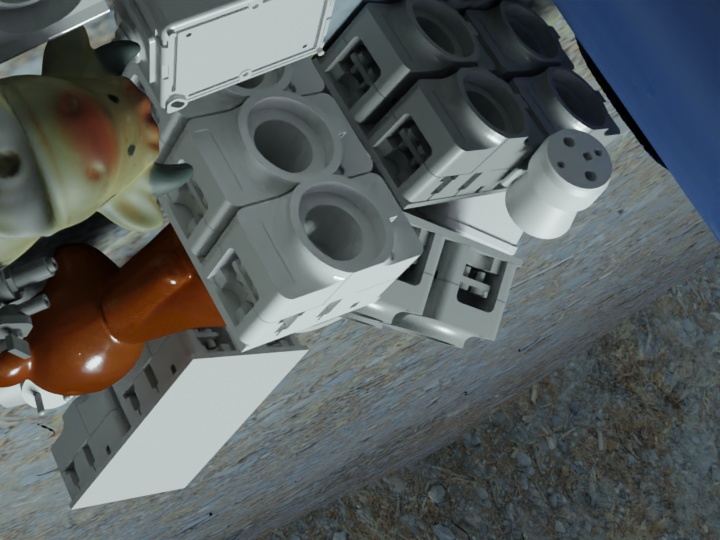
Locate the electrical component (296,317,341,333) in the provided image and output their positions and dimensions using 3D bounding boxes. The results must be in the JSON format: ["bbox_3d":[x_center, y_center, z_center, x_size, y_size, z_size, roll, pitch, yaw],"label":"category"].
[{"bbox_3d":[-0.025,-0.001,0.900,0.108,0.060,0.108,-28,165,-8],"label":"electrical component"}]

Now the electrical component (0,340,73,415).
[{"bbox_3d":[-0.216,0.069,0.739,0.077,0.079,0.044,-29,132,-4],"label":"electrical component"}]

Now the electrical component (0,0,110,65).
[{"bbox_3d":[-0.155,-0.094,0.353,0.121,0.063,0.078,-28,165,-8],"label":"electrical component"}]

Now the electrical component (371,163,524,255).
[{"bbox_3d":[0.062,-0.056,0.744,0.078,0.113,0.057,21,103,-30],"label":"electrical component"}]

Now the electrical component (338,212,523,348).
[{"bbox_3d":[0.000,0.000,0.696,0.105,0.060,0.186,20,174,-30],"label":"electrical component"}]

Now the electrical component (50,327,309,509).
[{"bbox_3d":[-0.139,0.094,0.794,0.105,0.060,0.186,0,140,-48],"label":"electrical component"}]

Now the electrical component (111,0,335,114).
[{"bbox_3d":[-0.065,-0.116,0.454,0.096,0.061,0.061,-25,164,-20],"label":"electrical component"}]

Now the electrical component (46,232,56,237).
[{"bbox_3d":[-0.149,-0.046,0.563,0.065,0.044,0.044,-28,166,12],"label":"electrical component"}]

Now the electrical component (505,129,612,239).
[{"bbox_3d":[0.116,-0.050,0.627,0.045,0.045,0.055,-22,162,-28],"label":"electrical component"}]

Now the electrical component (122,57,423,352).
[{"bbox_3d":[-0.047,-0.049,0.533,0.089,0.150,0.061,-19,162,-38],"label":"electrical component"}]

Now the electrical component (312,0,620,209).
[{"bbox_3d":[0.075,-0.107,0.662,0.186,0.105,0.060,-13,157,-49],"label":"electrical component"}]
